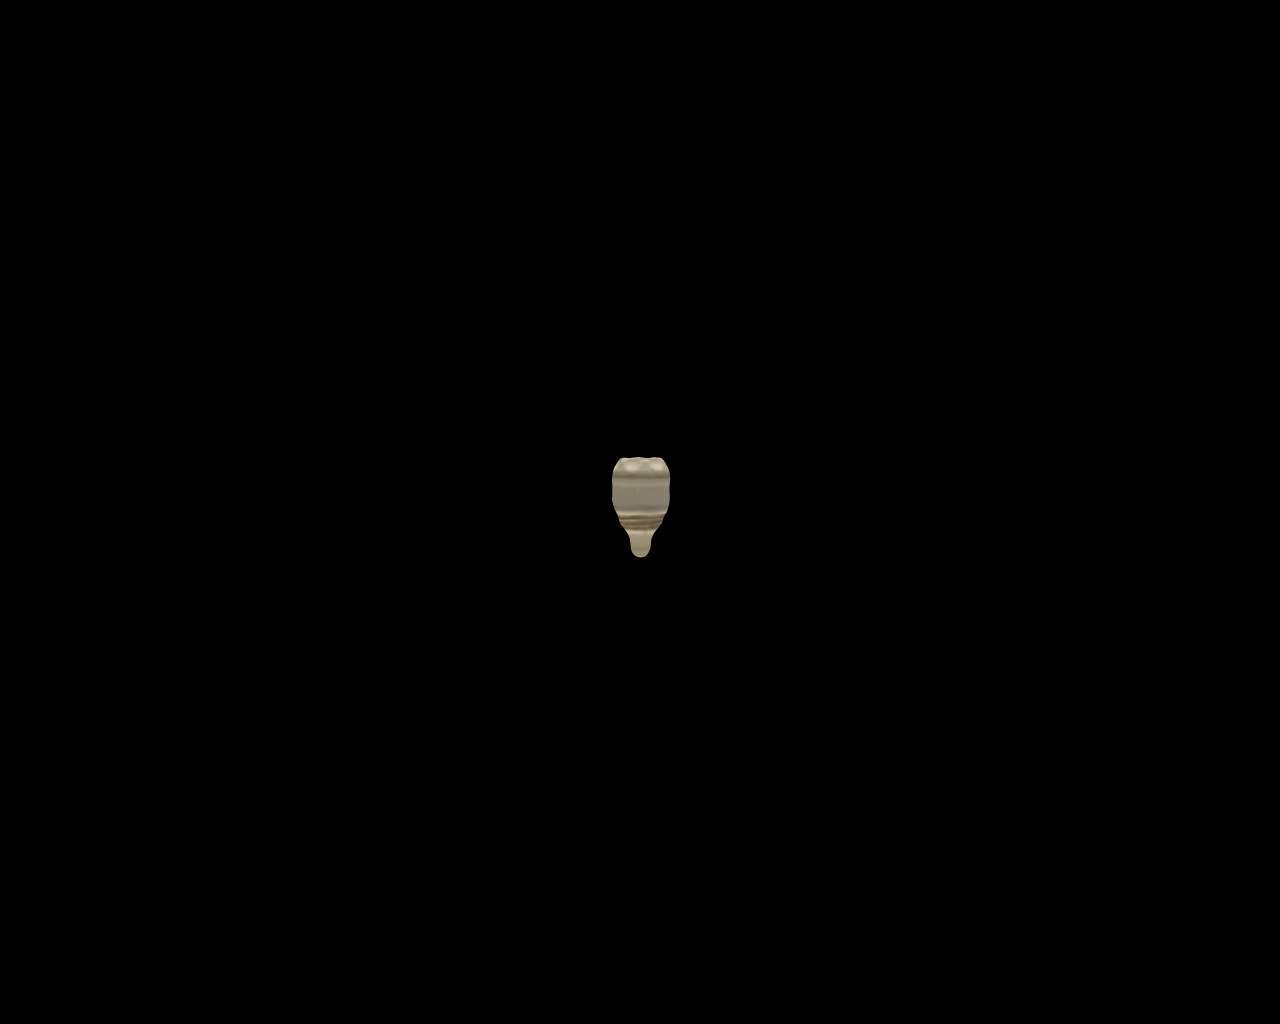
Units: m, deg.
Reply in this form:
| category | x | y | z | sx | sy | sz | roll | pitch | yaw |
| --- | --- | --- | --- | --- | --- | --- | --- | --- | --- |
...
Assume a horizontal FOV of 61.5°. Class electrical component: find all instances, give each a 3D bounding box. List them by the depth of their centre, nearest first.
| category | x | y | z | sx | sy | sz | roll | pitch | yaw |
| --- | --- | --- | --- | --- | --- | --- | --- | --- | --- |
| electrical component | 0.001 | -0.003 | 0.650 | 0.035 | 0.061 | 0.035 | 0 | 3 | 0 |
